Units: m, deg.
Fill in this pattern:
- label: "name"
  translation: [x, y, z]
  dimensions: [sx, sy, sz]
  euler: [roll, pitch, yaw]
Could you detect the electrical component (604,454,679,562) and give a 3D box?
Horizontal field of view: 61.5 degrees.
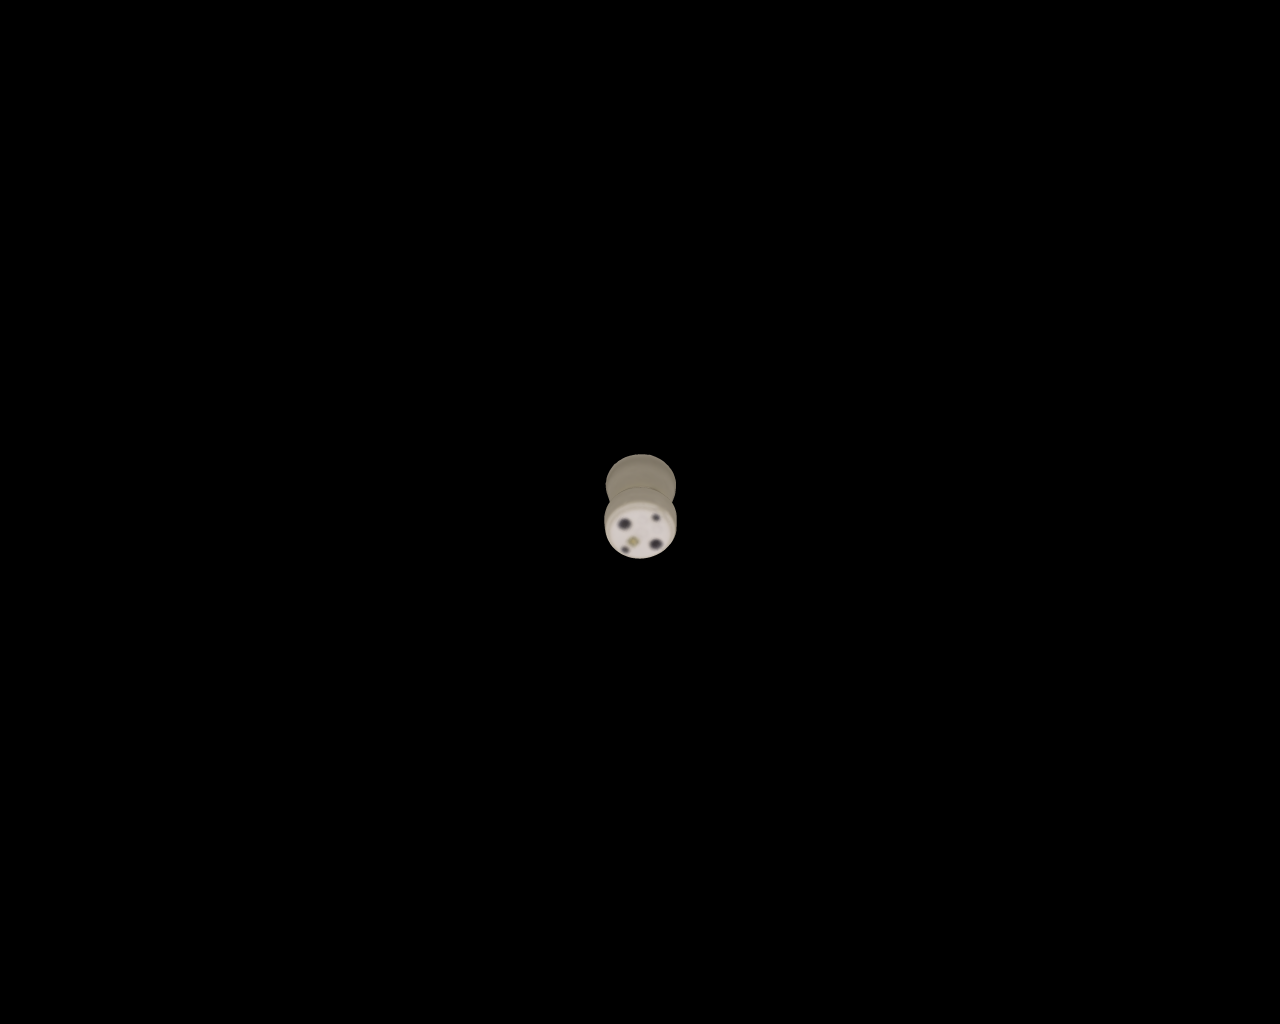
- label: "electrical component"
  translation: [0.001, -0.003, 0.650]
  dimensions: [0.045, 0.044, 0.055]
  euler: [0, 35, 0]
